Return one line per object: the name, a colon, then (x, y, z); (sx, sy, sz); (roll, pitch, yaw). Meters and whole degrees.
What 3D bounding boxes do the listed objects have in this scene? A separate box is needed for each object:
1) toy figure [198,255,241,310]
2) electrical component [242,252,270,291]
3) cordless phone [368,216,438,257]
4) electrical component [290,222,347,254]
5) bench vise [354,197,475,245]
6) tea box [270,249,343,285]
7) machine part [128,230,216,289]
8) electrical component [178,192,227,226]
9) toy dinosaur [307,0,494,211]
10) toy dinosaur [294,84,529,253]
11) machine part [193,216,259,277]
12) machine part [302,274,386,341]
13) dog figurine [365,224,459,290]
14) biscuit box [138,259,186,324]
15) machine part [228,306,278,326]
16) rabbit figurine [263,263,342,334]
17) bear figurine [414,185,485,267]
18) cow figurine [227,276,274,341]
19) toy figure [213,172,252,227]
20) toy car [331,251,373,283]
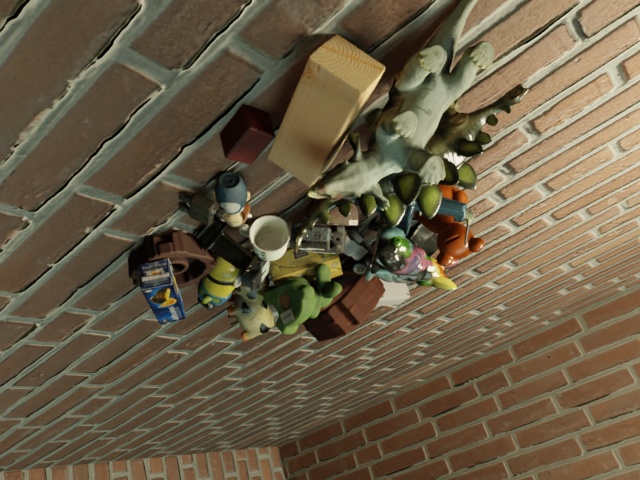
toy figure: (-0.238, 0.099, 1.249); (0.089, 0.082, 0.180); (4, 148, -37)
electrical component: (-0.146, 0.070, 1.190); (0.048, 0.119, 0.074); (11, 119, 11)
cordless phone: (0.191, -0.002, 1.340); (0.184, 0.089, 0.146); (9, 143, -22)
electrical component: (-0.002, -0.003, 1.155); (0.115, 0.058, 0.134); (3, 174, 5)
bench vise: (0.198, -0.077, 1.102); (0.241, 0.129, 0.223); (13, 161, 9)
tea box: (-0.036, 0.063, 1.313); (0.170, 0.068, 0.098); (-18, 152, -2)
machine part: (-0.314, 0.047, 1.138); (0.179, 0.056, 0.179); (-14, 153, -7)
electrical component: (-0.219, -0.054, 0.999); (0.094, 0.021, 0.063); (23, 146, 1)
toy dinosaur: (0.139, -0.199, 0.816); (0.131, 0.404, 0.192); (35, 171, -20)
toy dinosaur: (0.145, -0.132, 0.934); (0.471, 0.199, 0.105); (-27, 148, 13)
machine part: (-0.189, 0.011, 1.100); (0.139, 0.039, 0.084); (43, 118, -12)
machine part: (0.062, 0.167, 1.406); (0.201, 0.087, 0.201); (-27, -164, 51)
dog figurine: (0.225, 0.050, 1.254); (0.219, 0.108, 0.191); (11, 154, -2)
biscuit box: (-0.328, 0.112, 1.125); (0.063, 0.059, 0.202); (-12, 154, -11)
machine part: (-0.133, 0.184, 1.463); (0.243, 0.079, 0.079); (-18, 152, 2)
rabbit figurine: (-0.026, 0.124, 1.272); (0.159, 0.121, 0.170); (-45, 160, 29)
bear figurine: (0.295, -0.031, 1.203); (0.120, 0.196, 0.131); (-33, 150, 20)
cow figurine: (-0.166, 0.157, 1.348); (0.127, 0.086, 0.194); (-16, 126, 0)
toy figure: (-0.166, -0.068, 1.020); (0.058, 0.064, 0.154); (-55, 164, -27)
toy car: (0.055, 0.085, 1.398); (0.202, 0.089, 0.053); (-33, 104, 29)
